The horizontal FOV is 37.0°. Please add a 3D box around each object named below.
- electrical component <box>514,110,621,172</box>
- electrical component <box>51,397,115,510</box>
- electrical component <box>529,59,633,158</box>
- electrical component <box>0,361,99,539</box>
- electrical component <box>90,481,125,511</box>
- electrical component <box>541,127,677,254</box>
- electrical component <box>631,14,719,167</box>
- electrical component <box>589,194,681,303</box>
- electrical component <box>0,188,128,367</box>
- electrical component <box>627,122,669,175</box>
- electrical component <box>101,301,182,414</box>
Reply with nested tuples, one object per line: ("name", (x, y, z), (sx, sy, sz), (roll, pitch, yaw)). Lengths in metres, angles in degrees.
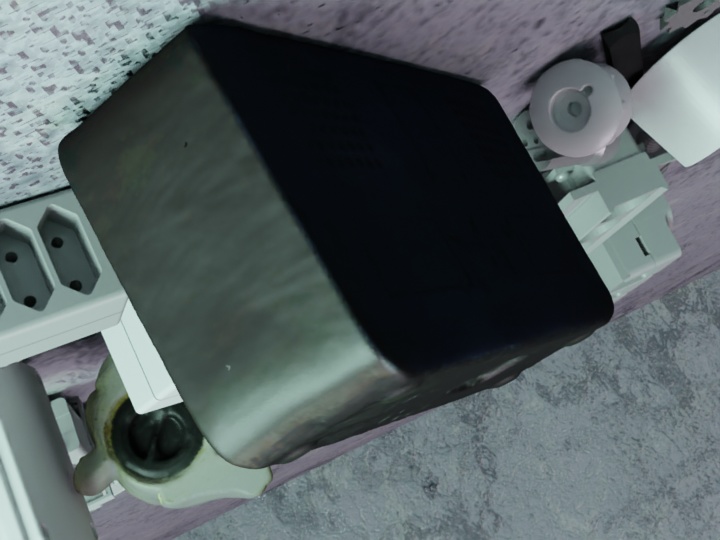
("electrical component", (0.113, -0.075, 0.591), (0.046, 0.040, 0.040), (-14, 164, -28))
("electrical component", (-0.230, 0.134, 0.689), (0.121, 0.078, 0.063), (-25, 146, -7))
("electrical component", (0.119, -0.085, 0.549), (0.048, 0.048, 0.062), (-35, 173, 35))
("electrical component", (-0.185, 0.100, 0.535), (0.056, 0.108, 0.108), (-23, 168, -5))
("electrical component", (-0.202, 0.141, 0.789), (0.096, 0.061, 0.062), (-31, 167, 22))
("electrical component", (0.139, -0.049, 0.695), (0.079, 0.063, 0.121), (-22, 167, -19))
("electrical component", (0.203, -0.107, 0.610), (0.099, 0.064, 0.099), (-41, 179, -1))
("electrical component", (0.182, -0.020, 0.846), (0.062, 0.089, 0.150), (-23, 168, -16))
("electrical component", (-0.139, 0.014, 0.412), (0.083, 0.047, 0.075), (-21, 167, -25))
("electrical component", (0.186, -0.076, 0.726), (0.043, 0.043, 0.081), (-24, 168, -10))
("electrical component", (-0.083, 0.021, 0.516), (0.047, 0.065, 0.077), (-12, 162, -49))
